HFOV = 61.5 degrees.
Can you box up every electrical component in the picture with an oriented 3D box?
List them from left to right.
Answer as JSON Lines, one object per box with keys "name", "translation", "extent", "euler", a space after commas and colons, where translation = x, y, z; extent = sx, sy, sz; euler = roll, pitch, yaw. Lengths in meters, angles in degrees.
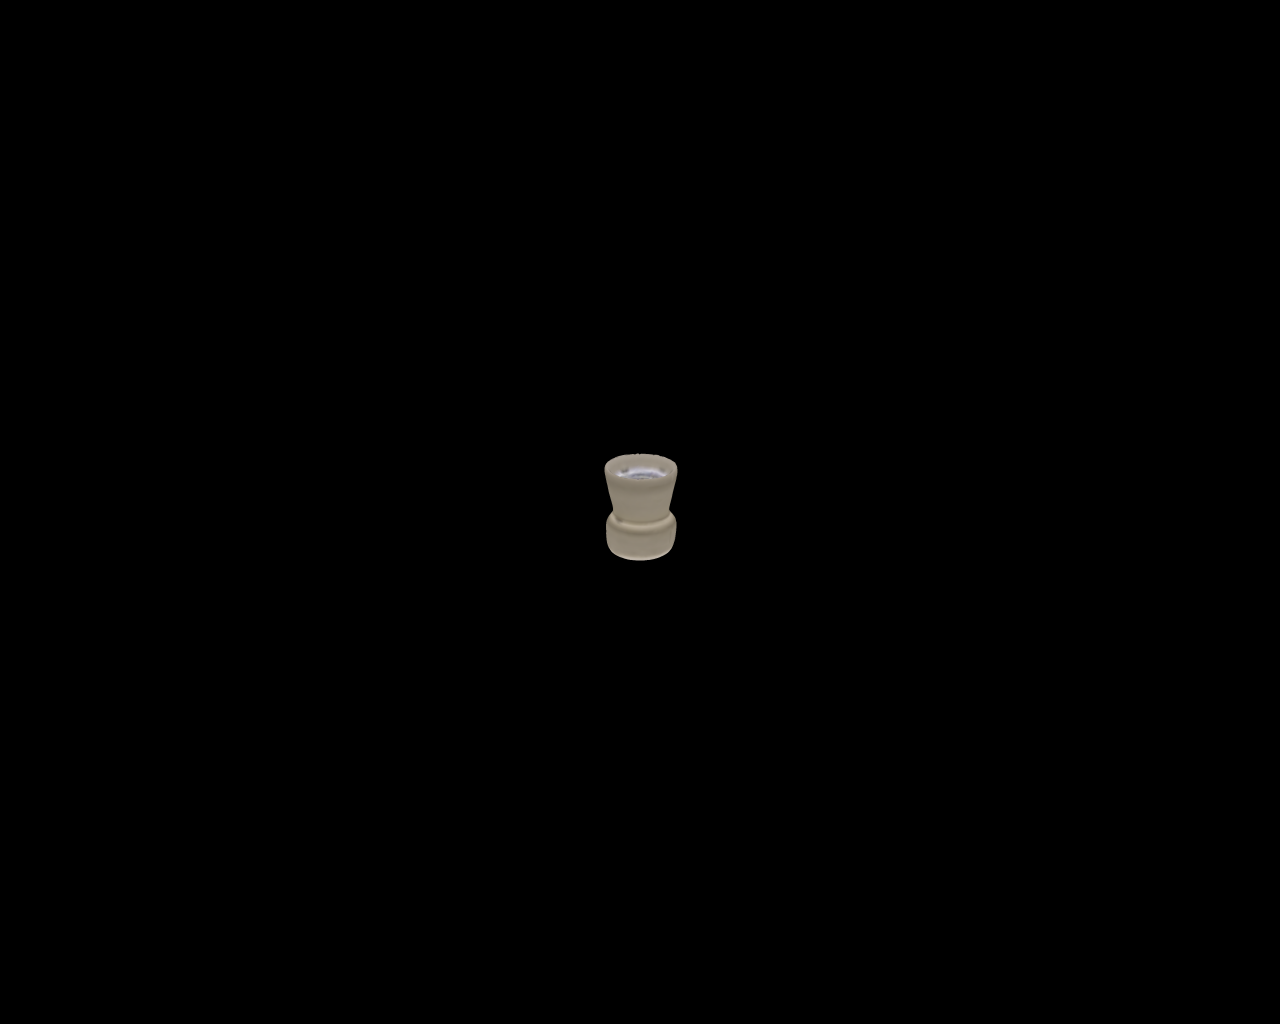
{"name": "electrical component", "translation": [0.001, -0.003, 0.650], "extent": [0.045, 0.055, 0.045], "euler": [0, 24, 0]}
